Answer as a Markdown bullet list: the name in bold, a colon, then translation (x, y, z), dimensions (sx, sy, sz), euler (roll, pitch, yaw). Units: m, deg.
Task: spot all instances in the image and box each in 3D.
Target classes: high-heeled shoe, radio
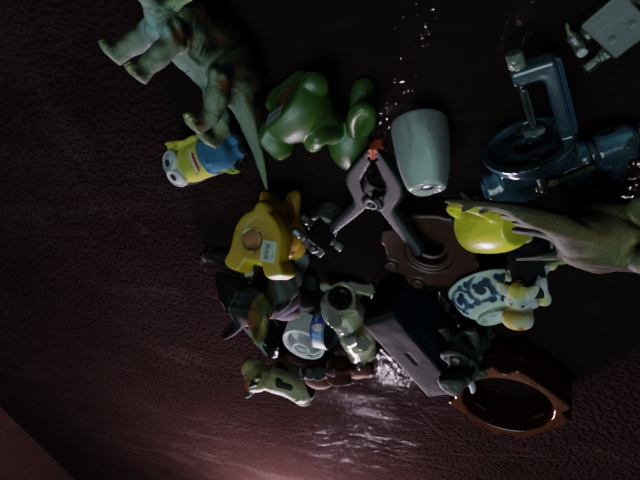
- **high-heeled shoe**: translation (-0.160, 0.173, 1.245), dimensions (0.248, 0.086, 0.145), euler (54, 165, -2)
- **radio**: translation (0.188, 0.173, 1.007), dimensions (0.073, 0.131, 0.229), euler (-21, 119, 39)

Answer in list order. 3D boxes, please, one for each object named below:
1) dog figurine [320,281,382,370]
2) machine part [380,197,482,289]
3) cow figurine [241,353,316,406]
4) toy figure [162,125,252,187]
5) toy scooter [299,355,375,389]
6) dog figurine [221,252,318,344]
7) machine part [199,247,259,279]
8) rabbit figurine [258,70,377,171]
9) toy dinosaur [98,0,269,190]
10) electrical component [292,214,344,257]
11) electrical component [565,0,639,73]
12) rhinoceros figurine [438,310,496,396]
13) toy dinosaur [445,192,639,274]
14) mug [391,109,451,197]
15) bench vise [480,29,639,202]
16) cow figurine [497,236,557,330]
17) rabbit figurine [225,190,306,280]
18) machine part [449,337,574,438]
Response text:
- **dog figurine**: translation (0.057, 0.174, 1.109), dimensions (0.172, 0.121, 0.190), euler (56, 159, 18)
- **machine part**: translation (0.188, 0.008, 0.908), dimensions (0.180, 0.056, 0.179), euler (13, 133, 14)
- **cow figurine**: translation (-0.102, 0.341, 1.309), dimensions (0.195, 0.127, 0.085), euler (25, 134, 0)
- **toy figure**: translation (-0.192, -0.143, 0.934), dimensions (0.180, 0.082, 0.089), euler (-18, 166, 27)
- **toy scooter**: translation (0.022, 0.298, 1.213), dimensions (0.184, 0.075, 0.135), euler (-12, 165, 30)
- **dog figurine**: translation (-0.097, 0.129, 1.043), dimensions (0.109, 0.219, 0.191), euler (6, 132, 26)
- **machine part**: translation (-0.190, 0.047, 1.143), dimensions (0.139, 0.039, 0.084), euler (10, 142, 15)
- **rabbit figurine**: translation (0.018, -0.177, 0.801), dimensions (0.170, 0.121, 0.159), euler (30, 132, -30)
- **toy dinosaur**: translation (-0.163, -0.263, 0.775), dimensions (0.404, 0.192, 0.131), euler (41, 180, -38)
- **electrical component**: translation (-0.002, -0.003, 0.912), dimensions (0.094, 0.063, 0.021), euler (37, 135, -12)
- **electrical component**: translation (0.330, -0.244, 0.610), dimensions (0.078, 0.045, 0.102), euler (43, 135, -14)
- **rhinoceros figurine**: translation (0.259, 0.200, 0.963), dimensions (0.073, 0.190, 0.112), euler (-6, 109, 34)
- **toy dinosaur**: translation (0.347, -0.004, 0.668), dimensions (0.471, 0.105, 0.199), euler (16, 167, -41)
- **mug**: translation (0.150, -0.115, 0.765), dimensions (0.081, 0.107, 0.109), euler (-11, 159, 28)
- **bench vise**: translation (0.299, -0.138, 0.675), dimensions (0.224, 0.129, 0.240), euler (-11, 129, 30)
- **cow figurine**: translation (0.311, 0.051, 0.807), dimensions (0.068, 0.167, 0.098), euler (3, 133, 30)
- **rabbit figurine**: translation (-0.080, -0.010, 0.967), dimensions (0.122, 0.173, 0.162), euler (-1, 85, 25)
- **machine part**: translation (0.373, 0.292, 1.062), dimensions (0.201, 0.087, 0.201), euler (35, 136, -6)
